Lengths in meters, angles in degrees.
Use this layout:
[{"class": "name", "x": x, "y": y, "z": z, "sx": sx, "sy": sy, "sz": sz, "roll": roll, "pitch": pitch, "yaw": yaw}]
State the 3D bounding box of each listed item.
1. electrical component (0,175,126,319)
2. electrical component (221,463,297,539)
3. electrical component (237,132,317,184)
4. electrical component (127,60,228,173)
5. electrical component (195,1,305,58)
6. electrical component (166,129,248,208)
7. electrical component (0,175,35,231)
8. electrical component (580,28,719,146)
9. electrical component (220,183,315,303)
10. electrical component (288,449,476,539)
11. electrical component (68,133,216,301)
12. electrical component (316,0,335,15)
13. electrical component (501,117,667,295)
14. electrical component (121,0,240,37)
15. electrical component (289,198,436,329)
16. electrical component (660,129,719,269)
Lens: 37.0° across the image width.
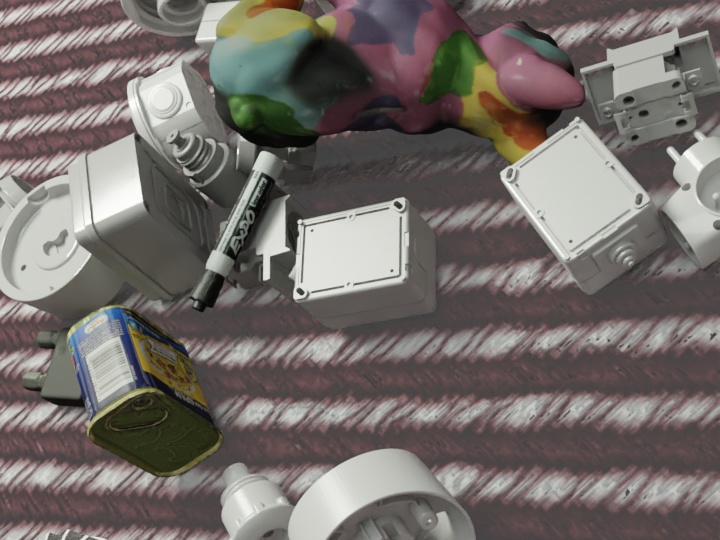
[{"class": "electrical component", "x": -0.225, "y": -0.013, "z": 0.844, "sx": 0.108, "sy": 0.060, "sz": 0.108, "roll": -13, "pitch": 59, "yaw": 24}, {"class": "electrical component", "x": -0.068, "y": 0.150, "z": 0.686, "sx": 0.048, "sy": 0.048, "sz": 0.062, "roll": -42, "pitch": 46, "yaw": 3}, {"class": "electrical component", "x": -0.062, "y": -0.092, "z": 0.794, "sx": 0.055, "sy": 0.066, "sz": 0.048, "roll": 3, "pitch": 61, "yaw": -8}, {"class": "electrical component", "x": -0.144, "y": -0.121, "z": 0.846, "sx": 0.051, "sy": 0.080, "sz": 0.080, "roll": -24, "pitch": 56, "yaw": 10}, {"class": "electrical component", "x": -0.088, "y": -0.172, "z": 0.864, "sx": 0.083, "sy": 0.047, "sz": 0.075, "roll": 4, "pitch": 68, "yaw": 29}, {"class": "electrical component", "x": -0.114, "y": -0.079, "z": 0.813, "sx": 0.040, "sy": 0.078, "sz": 0.040, "roll": -25, "pitch": 45, "yaw": 29}, {"class": "electrical component", "x": -0.289, "y": -0.042, "z": 0.896, "sx": 0.057, "sy": 0.058, "sz": 0.078, "roll": -49, "pitch": 53, "yaw": 1}, {"class": "electrical component", "x": 0.184, "y": -0.113, "z": 0.676, "sx": 0.081, "sy": 0.042, "sz": 0.063, "roll": -15, "pitch": 35, "yaw": 21}, {"class": "electrical component", "x": -0.067, "y": -0.017, "z": 0.774, "sx": 0.064, "sy": 0.042, "sz": 0.081, "roll": -16, "pitch": 58, "yaw": 24}, {"class": "electrical component", "x": 0.011, "y": 0.153, "z": 0.611, "sx": 0.099, "sy": 0.099, "sz": 0.064, "roll": -40, "pitch": 47, "yaw": 4}, {"class": "electrical component", "x": -0.157, "y": -0.036, "z": 0.787, "sx": 0.057, "sy": 0.113, "sz": 0.078, "roll": -23, "pitch": 56, "yaw": 13}, {"class": "electrical component", "x": -0.014, "y": -0.226, "z": 0.841, "sx": 0.081, "sy": 0.064, "sz": 0.042, "roll": 12, "pitch": 70, "yaw": 32}, {"class": "electrical component", "x": 0.141, "y": -0.032, "z": 0.658, "sx": 0.062, "sy": 0.061, "sz": 0.096, "roll": -36, "pitch": 54, "yaw": 7}, {"class": "electrical component", "x": -0.151, "y": -0.240, "z": 0.898, "sx": 0.108, "sy": 0.108, "sz": 0.060, "roll": -19, "pitch": 64, "yaw": 18}, {"class": "electrical component", "x": 0.000, "y": 0.000, "z": 0.716, "sx": 0.096, "sy": 0.061, "sz": 0.061, "roll": -11, "pitch": 61, "yaw": 23}, {"class": "electrical component", "x": 0.214, "y": -0.053, "z": 0.640, "sx": 0.077, "sy": 0.044, "sz": 0.079, "roll": -34, "pitch": 54, "yaw": 8}]
